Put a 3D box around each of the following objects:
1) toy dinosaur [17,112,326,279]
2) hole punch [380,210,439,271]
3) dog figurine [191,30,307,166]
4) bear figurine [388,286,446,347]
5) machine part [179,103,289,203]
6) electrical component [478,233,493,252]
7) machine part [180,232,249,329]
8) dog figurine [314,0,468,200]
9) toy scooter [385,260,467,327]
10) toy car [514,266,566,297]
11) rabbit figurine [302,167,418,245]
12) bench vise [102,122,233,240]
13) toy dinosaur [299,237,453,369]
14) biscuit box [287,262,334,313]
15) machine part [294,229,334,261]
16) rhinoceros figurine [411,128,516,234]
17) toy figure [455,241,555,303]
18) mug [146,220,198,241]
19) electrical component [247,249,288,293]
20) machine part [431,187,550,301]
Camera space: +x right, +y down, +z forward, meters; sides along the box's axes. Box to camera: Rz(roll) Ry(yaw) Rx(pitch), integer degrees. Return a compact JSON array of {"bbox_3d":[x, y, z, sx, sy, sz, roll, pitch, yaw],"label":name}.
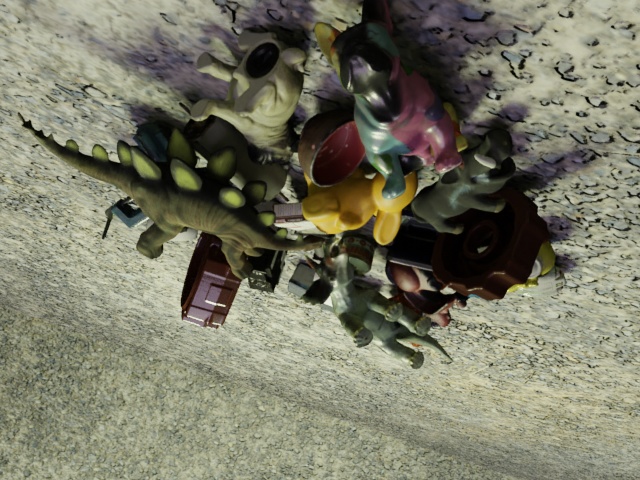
[{"bbox_3d":[-0.214,-0.066,0.812,0.471,0.105,0.198,15,131,-7],"label":"toy dinosaur"},{"bbox_3d":[0.177,-0.002,0.935,0.142,0.092,0.116,9,-173,9],"label":"hole punch"},{"bbox_3d":[-0.056,-0.178,0.730,0.173,0.121,0.190,2,164,33],"label":"dog figurine"},{"bbox_3d":[0.200,0.159,1.171,0.120,0.132,0.196,-2,162,-16],"label":"bear figurine"},{"bbox_3d":[-0.132,-0.134,0.856,0.079,0.079,0.243,-8,144,40],"label":"machine part"},{"bbox_3d":[0.282,-0.008,0.862,0.047,0.075,0.119,34,145,-29],"label":"electrical component"},{"bbox_3d":[-0.217,0.061,1.098,0.087,0.202,0.200,19,110,-17],"label":"machine part"},{"bbox_3d":[0.084,-0.174,0.634,0.108,0.191,0.219,-21,107,26],"label":"dog figurine"},{"bbox_3d":[0.209,0.090,1.021,0.183,0.075,0.135,54,157,-7],"label":"toy scooter"},{"bbox_3d":[0.342,0.070,0.989,0.202,0.056,0.073,2,149,29],"label":"toy car"},{"bbox_3d":[0.074,-0.062,0.838,0.173,0.122,0.162,-18,134,20],"label":"rabbit figurine"},{"bbox_3d":[-0.277,-0.081,0.948,0.241,0.129,0.223,-28,121,23],"label":"bench vise"},{"bbox_3d":[0.104,0.146,1.057,0.404,0.131,0.192,41,178,-42],"label":"toy dinosaur"},{"bbox_3d":[0.028,0.127,1.238,0.203,0.059,0.062,26,153,7],"label":"biscuit box"},{"bbox_3d":[-0.002,-0.003,1.074,0.084,0.039,0.138,-2,147,16],"label":"machine part"},{"bbox_3d":[0.204,-0.084,0.757,0.112,0.073,0.190,24,145,-13],"label":"rhinoceros figurine"},{"bbox_3d":[0.307,0.047,0.914,0.082,0.089,0.180,51,133,-4],"label":"toy figure"},{"bbox_3d":[-0.314,-0.029,1.156,0.107,0.081,0.109,11,148,-9],"label":"mug"},{"bbox_3d":[-0.112,0.044,1.140,0.058,0.115,0.134,14,151,10],"label":"electrical component"},{"bbox_3d":[0.247,0.005,0.795,0.056,0.179,0.179,29,151,-27],"label":"machine part"}]
